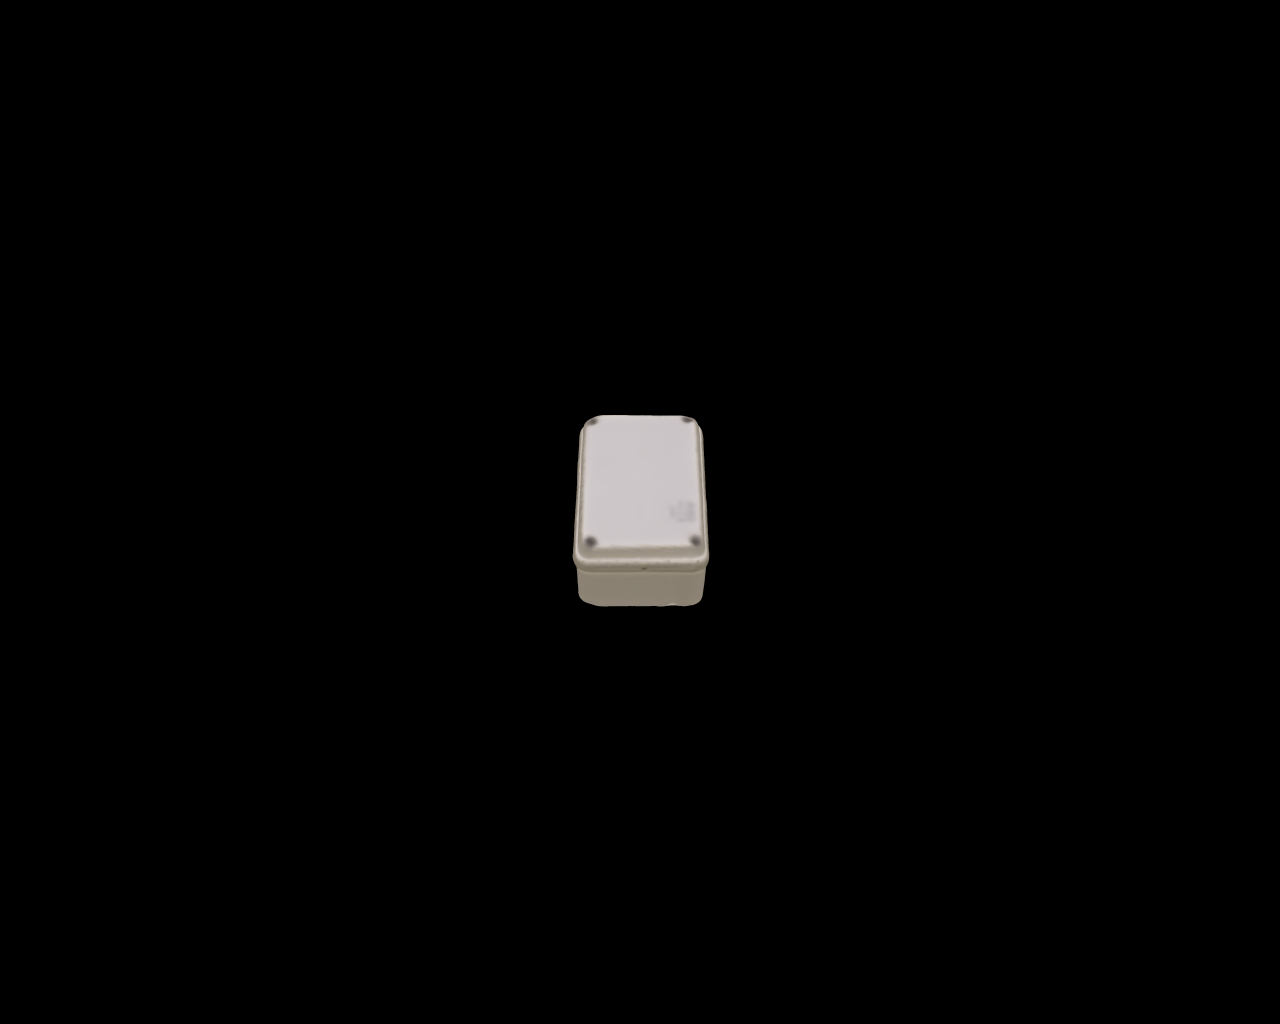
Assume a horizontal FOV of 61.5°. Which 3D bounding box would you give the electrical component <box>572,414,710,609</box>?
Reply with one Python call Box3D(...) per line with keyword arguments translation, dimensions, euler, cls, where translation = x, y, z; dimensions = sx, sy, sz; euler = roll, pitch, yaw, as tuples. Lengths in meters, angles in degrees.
Box3D(translation=(0.001, -0.003, 0.650), dimensions=(0.078, 0.113, 0.057), euler=(0, -39, 0), cls="electrical component")
